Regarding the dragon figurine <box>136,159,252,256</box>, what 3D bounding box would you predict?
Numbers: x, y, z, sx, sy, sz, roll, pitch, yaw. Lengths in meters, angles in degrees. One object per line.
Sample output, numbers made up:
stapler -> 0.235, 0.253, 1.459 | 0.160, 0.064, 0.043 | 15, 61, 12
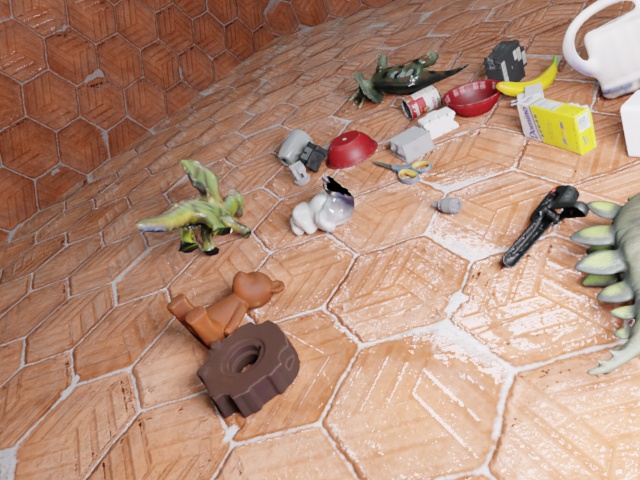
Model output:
dragon figurine -> -0.310, -0.098, 1.295 | 0.121, 0.408, 0.247 | -32, 66, 22

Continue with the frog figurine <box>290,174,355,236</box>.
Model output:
frog figurine -> 0.004, -0.061, 1.213 | 0.157, 0.122, 0.140 | -56, 32, 21

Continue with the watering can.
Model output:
watering can -> 0.716, -0.452, 1.142 | 0.347, 0.222, 0.105 | -24, 11, 4
